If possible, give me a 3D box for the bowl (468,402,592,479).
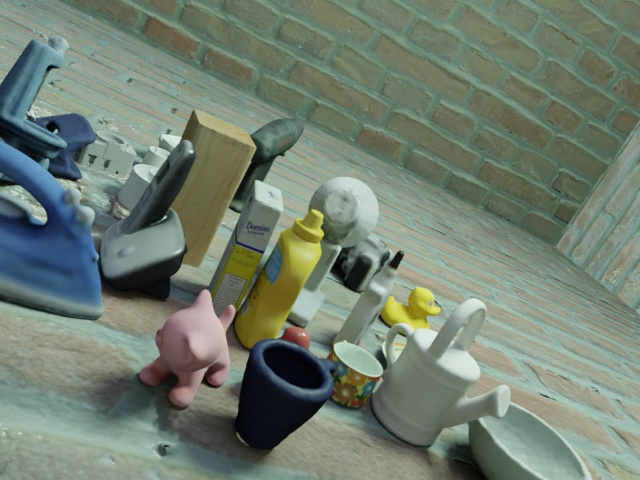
[{"bbox_3d":[0.255,0.284,0.738,0.167,0.074,0.167,26,17,-8],"label":"bowl"}]

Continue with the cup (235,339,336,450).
[{"bbox_3d":[-0.038,0.163,0.590,0.091,0.095,0.118,40,20,32],"label":"cup"}]

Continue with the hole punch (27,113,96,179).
[{"bbox_3d":[-0.423,-0.159,0.911,0.101,0.091,0.108,10,25,-46],"label":"hole punch"}]

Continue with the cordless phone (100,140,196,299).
[{"bbox_3d":[-0.206,-0.033,0.732,0.094,0.185,0.147,18,20,-32],"label":"cordless phone"}]

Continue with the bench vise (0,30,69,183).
[{"bbox_3d":[-0.390,-0.157,0.737,0.122,0.219,0.207,23,18,-18],"label":"bench vise"}]

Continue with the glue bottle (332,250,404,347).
[{"bbox_3d":[0.079,0.089,0.852,0.037,0.173,0.078,32,17,12],"label":"glue bottle"}]

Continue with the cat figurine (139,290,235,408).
[{"bbox_3d":[-0.124,0.103,0.586,0.067,0.117,0.128,32,17,12],"label":"cat figurine"}]

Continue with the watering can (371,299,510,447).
[{"bbox_3d":[0.160,0.163,0.733,0.172,0.194,0.101,33,17,13],"label":"watering can"}]

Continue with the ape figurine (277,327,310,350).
[{"bbox_3d":[-0.039,0.140,0.659,0.078,0.092,0.076,18,20,-32],"label":"ape figurine"}]

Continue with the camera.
[{"bbox_3d":[0.070,0.021,1.159,0.136,0.101,0.143,33,17,14],"label":"camera"}]

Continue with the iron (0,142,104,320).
[{"bbox_3d":[-0.326,-0.031,0.609,0.258,0.141,0.118,27,17,-5],"label":"iron"}]

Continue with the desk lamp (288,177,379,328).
[{"bbox_3d":[0.008,0.003,0.919,0.118,0.213,0.203,29,17,3],"label":"desk lamp"}]

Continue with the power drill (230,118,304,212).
[{"bbox_3d":[-0.117,-0.161,1.202,0.075,0.208,0.230,30,17,5],"label":"power drill"}]

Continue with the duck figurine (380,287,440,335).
[{"bbox_3d":[0.168,0.124,1.044,0.104,0.086,0.077,28,17,-2],"label":"duck figurine"}]
